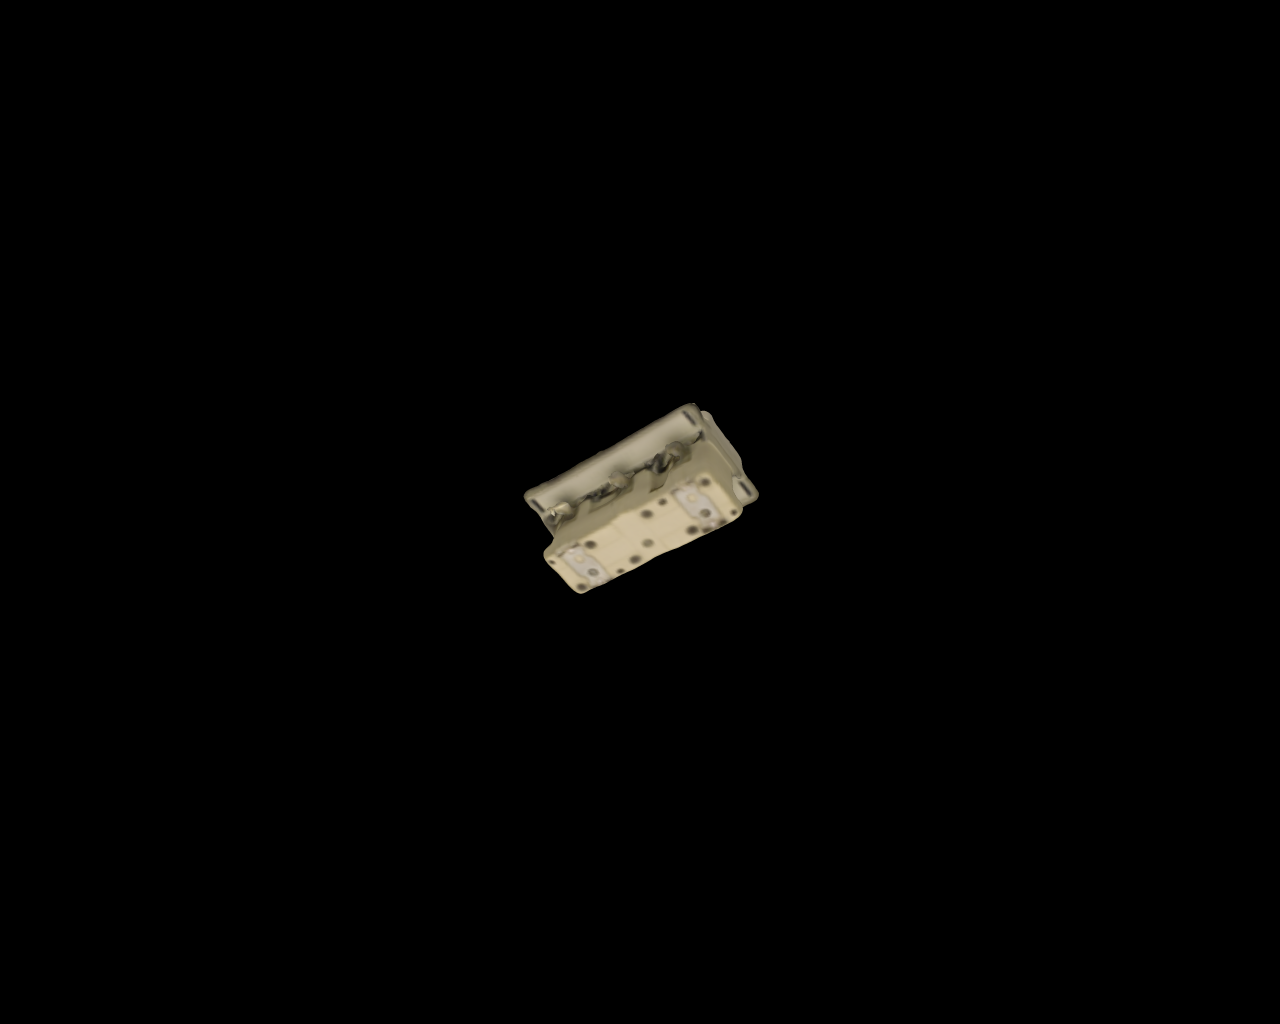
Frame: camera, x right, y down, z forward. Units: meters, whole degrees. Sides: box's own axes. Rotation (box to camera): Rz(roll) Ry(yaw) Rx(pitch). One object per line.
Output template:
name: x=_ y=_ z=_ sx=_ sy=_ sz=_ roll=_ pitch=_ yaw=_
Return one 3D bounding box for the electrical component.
electrical component: x=0.001 y=-0.003 z=0.650 sx=0.121 sy=0.078 sz=0.063 roll=-27 pitch=33 yaw=19
